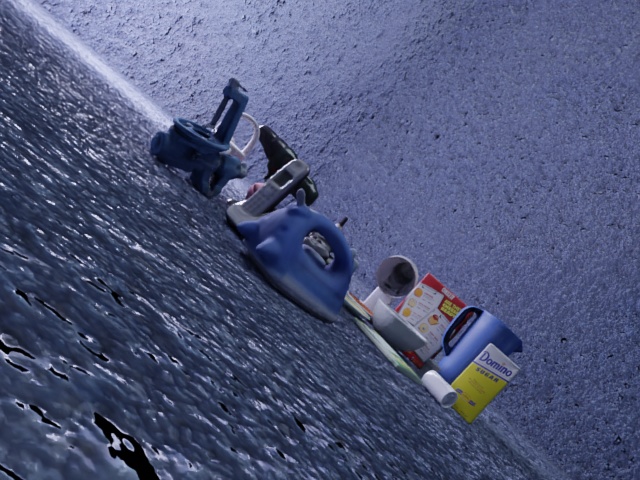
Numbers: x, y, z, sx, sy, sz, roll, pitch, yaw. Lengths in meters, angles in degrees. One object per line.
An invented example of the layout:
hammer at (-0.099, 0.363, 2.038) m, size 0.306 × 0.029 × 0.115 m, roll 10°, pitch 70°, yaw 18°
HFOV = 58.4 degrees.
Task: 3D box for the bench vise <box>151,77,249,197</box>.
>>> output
bench vise at (-0.210, -0.213, 1.162) m, size 0.121 × 0.219 × 0.208 m, roll 43°, pitch 2°, yaw 24°

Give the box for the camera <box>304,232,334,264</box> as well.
camera at (0.006, 0.053, 1.362) m, size 0.137 × 0.100 × 0.143 m, roll 42°, pitch 2°, yaw 3°

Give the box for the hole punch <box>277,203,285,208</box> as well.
hole punch at (-0.106, -0.034, 1.195) m, size 0.108 × 0.091 × 0.101 m, roll 42°, pitch 2°, yaw 8°

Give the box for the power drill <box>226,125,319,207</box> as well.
power drill at (-0.126, -0.140, 1.408) m, size 0.229 × 0.208 × 0.076 m, roll 42°, pitch 2°, yaw 6°

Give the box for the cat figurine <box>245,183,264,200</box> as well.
cat figurine at (-0.127, -0.075, 1.288) m, size 0.128 × 0.117 × 0.067 m, roll 41°, pitch 2°, yaw -34°

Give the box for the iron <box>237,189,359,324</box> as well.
iron at (-0.008, 0.031, 0.937) m, size 0.259 × 0.141 × 0.118 m, roll 40°, pitch 2°, yaw -41°

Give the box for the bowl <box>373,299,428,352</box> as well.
bowl at (0.190, 0.232, 1.465) m, size 0.167 × 0.074 × 0.167 m, roll 42°, pitch 2°, yaw -1°

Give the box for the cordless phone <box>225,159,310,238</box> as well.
cordless phone at (-0.072, -0.062, 1.067) m, size 0.147 × 0.185 × 0.094 m, roll 43°, pitch 2°, yaw 33°

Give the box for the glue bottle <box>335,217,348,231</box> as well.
glue bottle at (0.014, 0.005, 1.506) m, size 0.037 × 0.173 × 0.078 m, roll 42°, pitch 2°, yaw -1°

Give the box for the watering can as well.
watering can at (-0.225, -0.216, 1.340) m, size 0.101 × 0.194 × 0.172 m, roll 41°, pitch 2°, yaw -40°

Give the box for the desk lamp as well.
desk lamp at (0.210, 0.145, 1.721) m, size 0.117 × 0.213 × 0.204 m, roll 42°, pitch 2°, yaw 14°
